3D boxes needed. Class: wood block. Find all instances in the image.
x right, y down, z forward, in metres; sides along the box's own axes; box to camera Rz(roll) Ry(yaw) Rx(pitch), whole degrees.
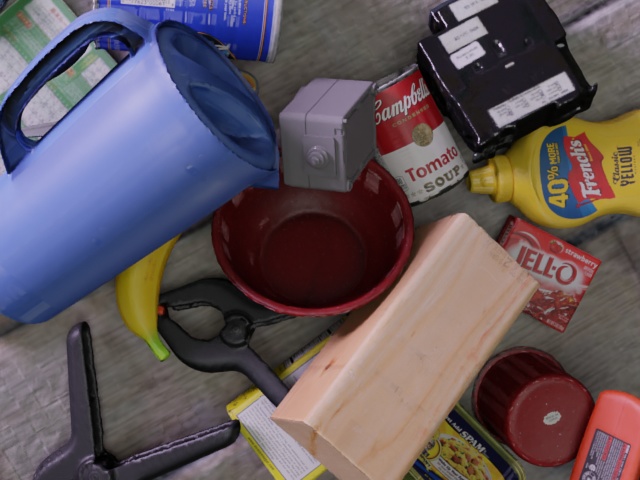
[{"bbox_3d":[0.066,0.088,0.838,0.090,0.091,0.206,43,72,-10],"label":"wood block"}]

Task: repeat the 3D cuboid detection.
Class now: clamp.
[{"bbox_3d":[-0.188,0.183,0.894,0.164,0.036,0.210,39,99,4],"label":"clamp"},{"bbox_3d":[-0.064,0.087,0.883,0.171,0.039,0.120,6,71,7],"label":"clamp"}]

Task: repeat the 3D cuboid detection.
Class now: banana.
[{"bbox_3d":[-0.120,-0.003,0.877,0.069,0.037,0.198,23,80,-7],"label":"banana"}]

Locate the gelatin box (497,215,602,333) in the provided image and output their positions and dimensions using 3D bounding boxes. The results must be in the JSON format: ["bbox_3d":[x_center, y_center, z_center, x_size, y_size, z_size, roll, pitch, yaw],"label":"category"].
[{"bbox_3d":[0.190,0.030,0.937,0.089,0.030,0.073,27,92,-10],"label":"gelatin box"}]

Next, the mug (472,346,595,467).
[{"bbox_3d":[0.197,0.154,0.928,0.117,0.081,0.093,40,90,-11],"label":"mug"}]

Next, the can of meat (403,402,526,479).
[{"bbox_3d":[0.107,0.197,0.900,0.083,0.057,0.102,-31,66,-35],"label":"can of meat"}]

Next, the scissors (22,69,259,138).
[{"bbox_3d":[-0.137,-0.081,0.861,0.201,0.016,0.096,-22,75,-13],"label":"scissors"}]

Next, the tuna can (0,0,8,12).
[{"bbox_3d":[-0.287,-0.210,0.838,0.086,0.034,0.086,-1,96,-8],"label":"tuna can"}]

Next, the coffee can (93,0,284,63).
[{"bbox_3d":[-0.102,-0.194,0.831,0.140,0.103,0.103,3,97,-8],"label":"coffee can"}]

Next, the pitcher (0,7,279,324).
[{"bbox_3d":[-0.164,-0.049,0.793,0.243,0.144,0.149,-35,75,19],"label":"pitcher"}]

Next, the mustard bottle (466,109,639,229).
[{"bbox_3d":[0.220,-0.060,0.916,0.191,0.058,0.096,-6,94,-7],"label":"mustard bottle"}]

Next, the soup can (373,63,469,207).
[{"bbox_3d":[0.073,-0.086,0.888,0.068,0.068,0.102,-29,101,-4],"label":"soup can"}]

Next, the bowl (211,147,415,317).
[{"bbox_3d":[-0.006,0.001,0.867,0.162,0.055,0.162,0,60,0],"label":"bowl"}]

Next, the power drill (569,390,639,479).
[{"bbox_3d":[0.302,0.174,0.918,0.187,0.057,0.184,13,94,-41],"label":"power drill"}]

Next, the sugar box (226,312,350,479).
[{"bbox_3d":[0.016,0.128,0.917,0.176,0.048,0.093,-37,96,-5],"label":"sugar box"}]
